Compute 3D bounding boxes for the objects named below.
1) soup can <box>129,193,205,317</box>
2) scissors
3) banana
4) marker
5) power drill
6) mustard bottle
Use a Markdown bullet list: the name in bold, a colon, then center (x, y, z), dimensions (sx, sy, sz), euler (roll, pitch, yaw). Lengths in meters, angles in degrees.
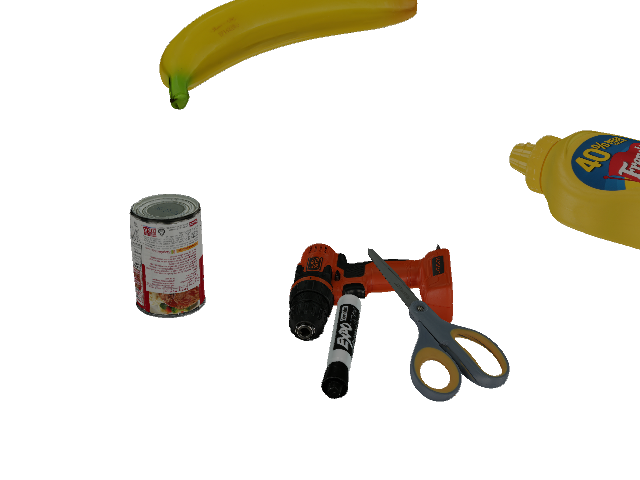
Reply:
- **soup can**: center (-0.147, 0.014, 1.026), dimensions (0.068, 0.102, 0.068), euler (0, 24, 0)
- **scissors**: center (0.084, 0.080, 0.991), dimensions (0.096, 0.016, 0.202), euler (-33, 52, -30)
- **banana**: center (-0.029, -0.132, 0.682), dimensions (0.197, 0.037, 0.070), euler (-29, 59, -28)
- **marker**: center (0.016, 0.077, 0.788), dimensions (0.020, 0.020, 0.121), euler (0, 27, 8)
- **power drill**: center (0.058, 0.058, 1.234), dimensions (0.187, 0.057, 0.184), euler (1, 28, 5)
- **mustard bottle**: center (0.210, -0.031, 0.703), dimensions (0.192, 0.058, 0.096), euler (22, 41, 37)
